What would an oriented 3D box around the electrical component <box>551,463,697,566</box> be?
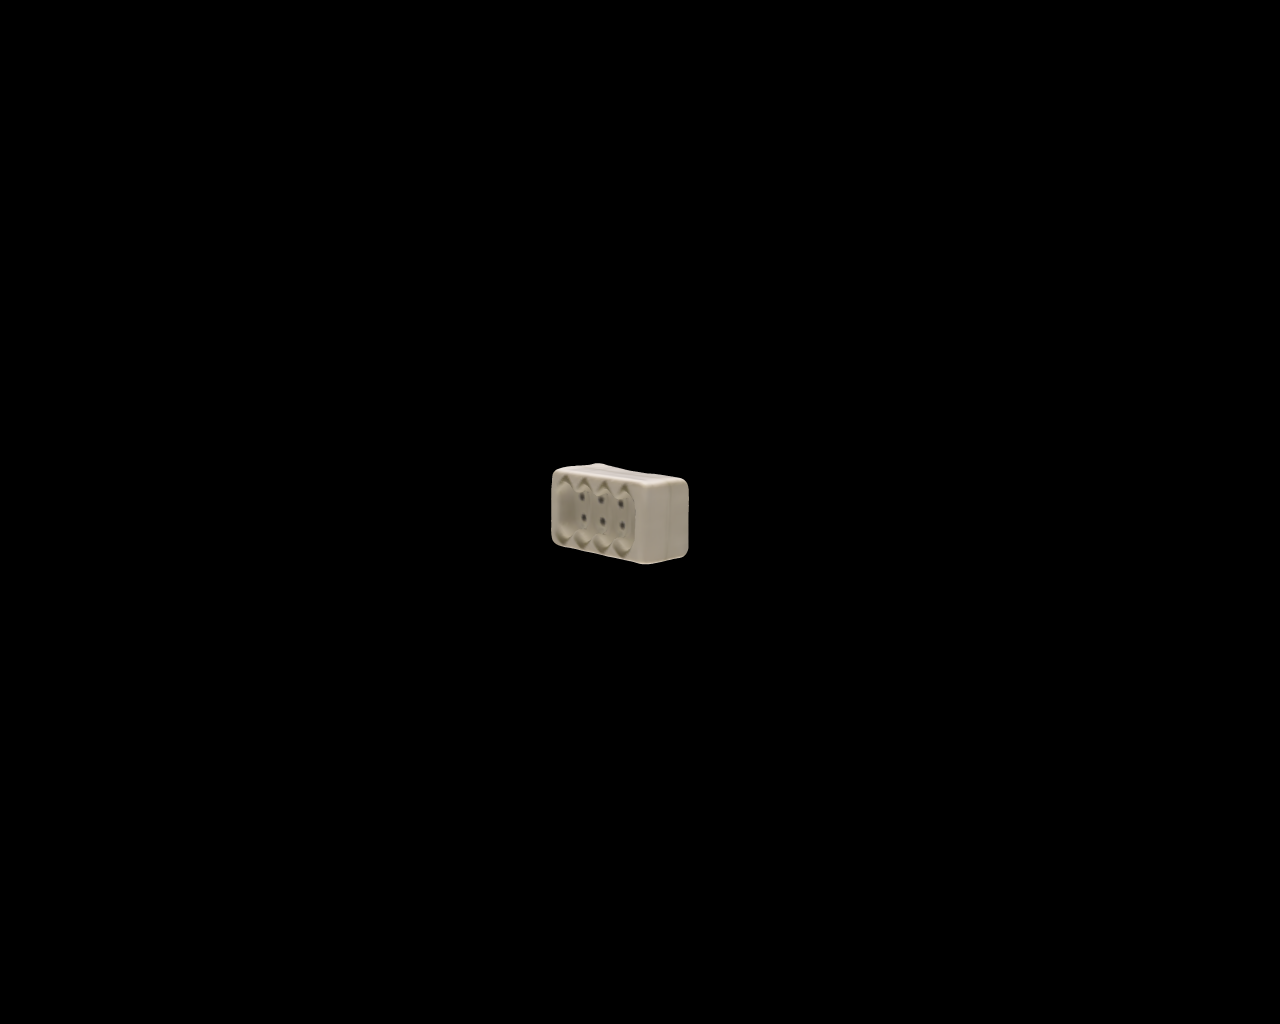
[{"bbox_3d":[0.001,-0.003,0.650,0.076,0.047,0.083,-10,15,-42],"label":"electrical component"}]
